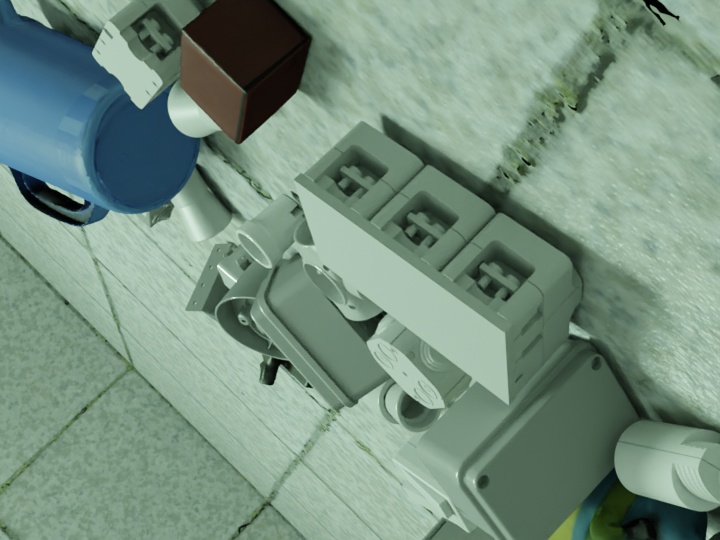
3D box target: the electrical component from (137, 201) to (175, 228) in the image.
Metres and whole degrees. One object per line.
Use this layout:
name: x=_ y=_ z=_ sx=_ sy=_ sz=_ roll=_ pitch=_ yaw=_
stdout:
electrical component: x=-0.214 y=-0.094 z=1.030 sx=0.100 sy=0.048 sz=0.099 roll=45 pitch=163 yaw=4

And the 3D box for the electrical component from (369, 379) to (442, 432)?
electrical component: x=0.038 y=0.112 z=0.923 sx=0.045 sy=0.045 sz=0.055 roll=52 pitch=162 yaw=-21

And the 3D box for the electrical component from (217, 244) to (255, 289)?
electrical component: x=-0.098 y=0.010 z=1.011 sx=0.064 sy=0.042 sz=0.081 roll=39 pitch=162 yaw=25

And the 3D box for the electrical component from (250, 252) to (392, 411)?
electrical component: x=-0.026 y=0.044 z=0.837 sx=0.113 sy=0.057 sz=0.078 roll=50 pitch=-162 yaw=-15

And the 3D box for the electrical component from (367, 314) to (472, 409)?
electrical component: x=0.048 y=0.056 z=0.758 sx=0.080 sy=0.051 sz=0.080 roll=41 pitch=163 yaw=16

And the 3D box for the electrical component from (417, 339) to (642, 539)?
electrical component: x=0.101 y=0.098 z=0.627 sx=0.078 sy=0.113 sz=0.057 roll=54 pitch=164 yaw=-27

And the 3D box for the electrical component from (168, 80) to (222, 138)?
electrical component: x=-0.097 y=-0.112 z=0.728 sx=0.065 sy=0.044 sz=0.044 roll=10 pitch=142 yaw=54

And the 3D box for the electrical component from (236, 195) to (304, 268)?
electrical component: x=-0.067 y=-0.031 z=0.834 sx=0.040 sy=0.046 sz=0.040 roll=41 pitch=162 yaw=16

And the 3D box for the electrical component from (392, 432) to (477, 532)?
electrical component: x=0.074 y=0.186 z=0.981 sx=0.096 sy=0.061 sz=0.061 roll=29 pitch=157 yaw=43

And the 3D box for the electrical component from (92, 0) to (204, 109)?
electrical component: x=-0.131 y=-0.148 z=0.697 sx=0.050 sy=0.056 sz=0.089 roll=49 pitch=163 yaw=-11

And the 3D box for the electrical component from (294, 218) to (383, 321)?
electrical component: x=0.000 y=0.000 z=0.752 sx=0.079 sy=0.044 sz=0.077 roll=24 pitch=153 yaw=50

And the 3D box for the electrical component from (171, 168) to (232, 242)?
electrical component: x=-0.150 y=-0.063 z=0.966 sx=0.044 sy=0.044 sz=0.065 roll=19 pitch=144 yaw=56

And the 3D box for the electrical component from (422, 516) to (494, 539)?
electrical component: x=0.102 y=0.271 z=1.052 sx=0.062 sy=0.096 sz=0.061 roll=38 pitch=163 yaw=22

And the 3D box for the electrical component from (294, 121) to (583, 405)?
electrical component: x=0.044 y=-0.008 z=0.600 sx=0.150 sy=0.062 sz=0.089 roll=37 pitch=161 yaw=26

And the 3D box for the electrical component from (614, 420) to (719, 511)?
electrical component: x=0.179 y=0.107 z=0.580 sx=0.043 sy=0.043 sz=0.081 roll=50 pitch=162 yaw=-14

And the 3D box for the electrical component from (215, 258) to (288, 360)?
electrical component: x=-0.071 y=0.039 z=0.930 sx=0.099 sy=0.064 sz=0.099 roll=13 pitch=135 yaw=13
